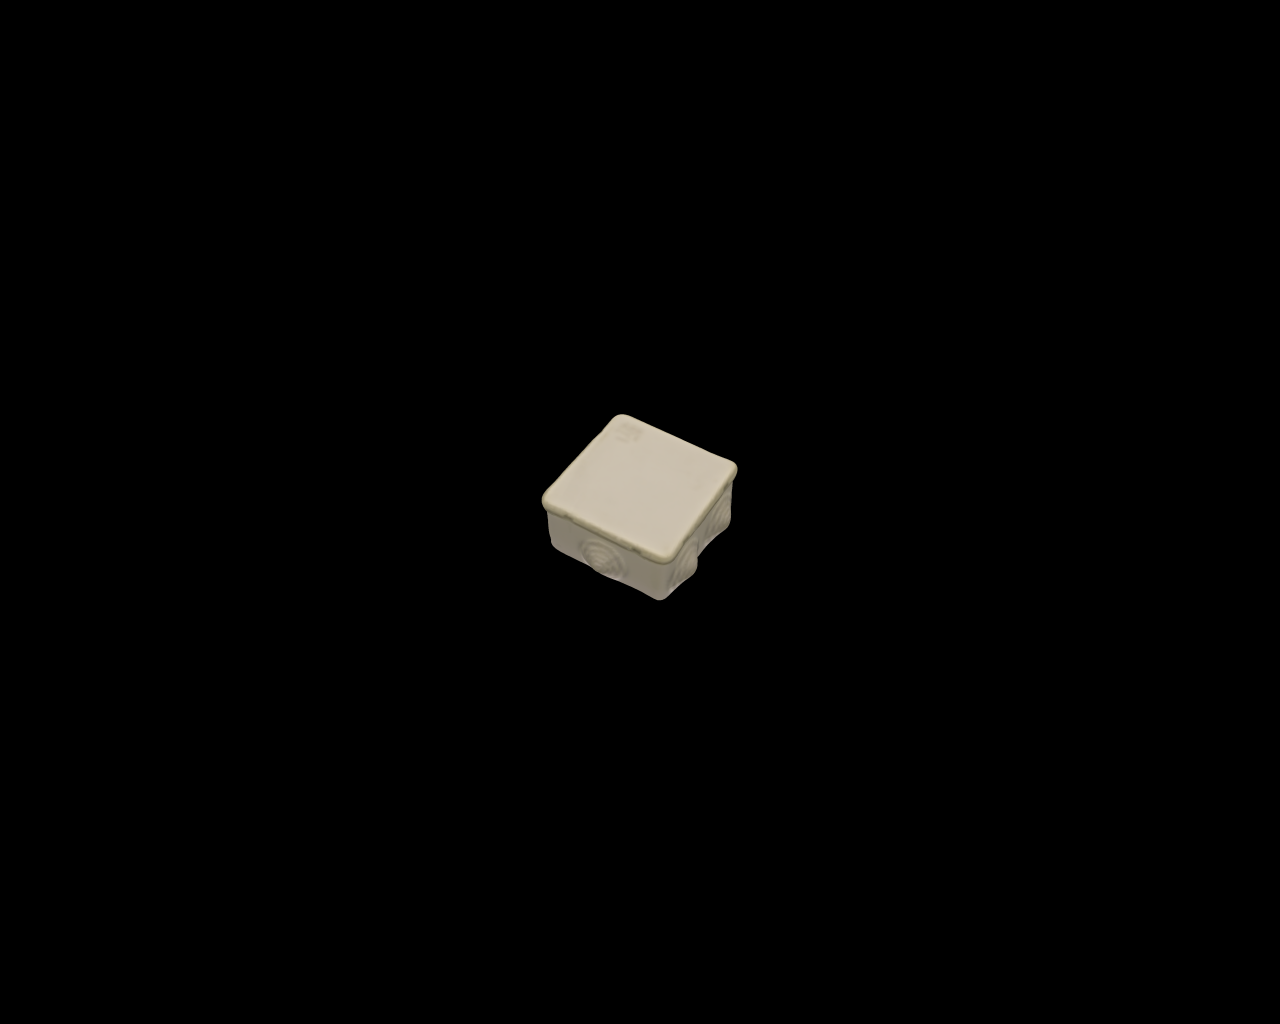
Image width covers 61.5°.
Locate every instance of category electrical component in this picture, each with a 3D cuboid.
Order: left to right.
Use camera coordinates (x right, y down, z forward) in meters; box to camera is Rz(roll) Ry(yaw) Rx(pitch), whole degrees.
[{"bbox_3d":[0.001,-0.003,0.650,0.100,0.100,0.048,25,-36,20],"label":"electrical component"}]
